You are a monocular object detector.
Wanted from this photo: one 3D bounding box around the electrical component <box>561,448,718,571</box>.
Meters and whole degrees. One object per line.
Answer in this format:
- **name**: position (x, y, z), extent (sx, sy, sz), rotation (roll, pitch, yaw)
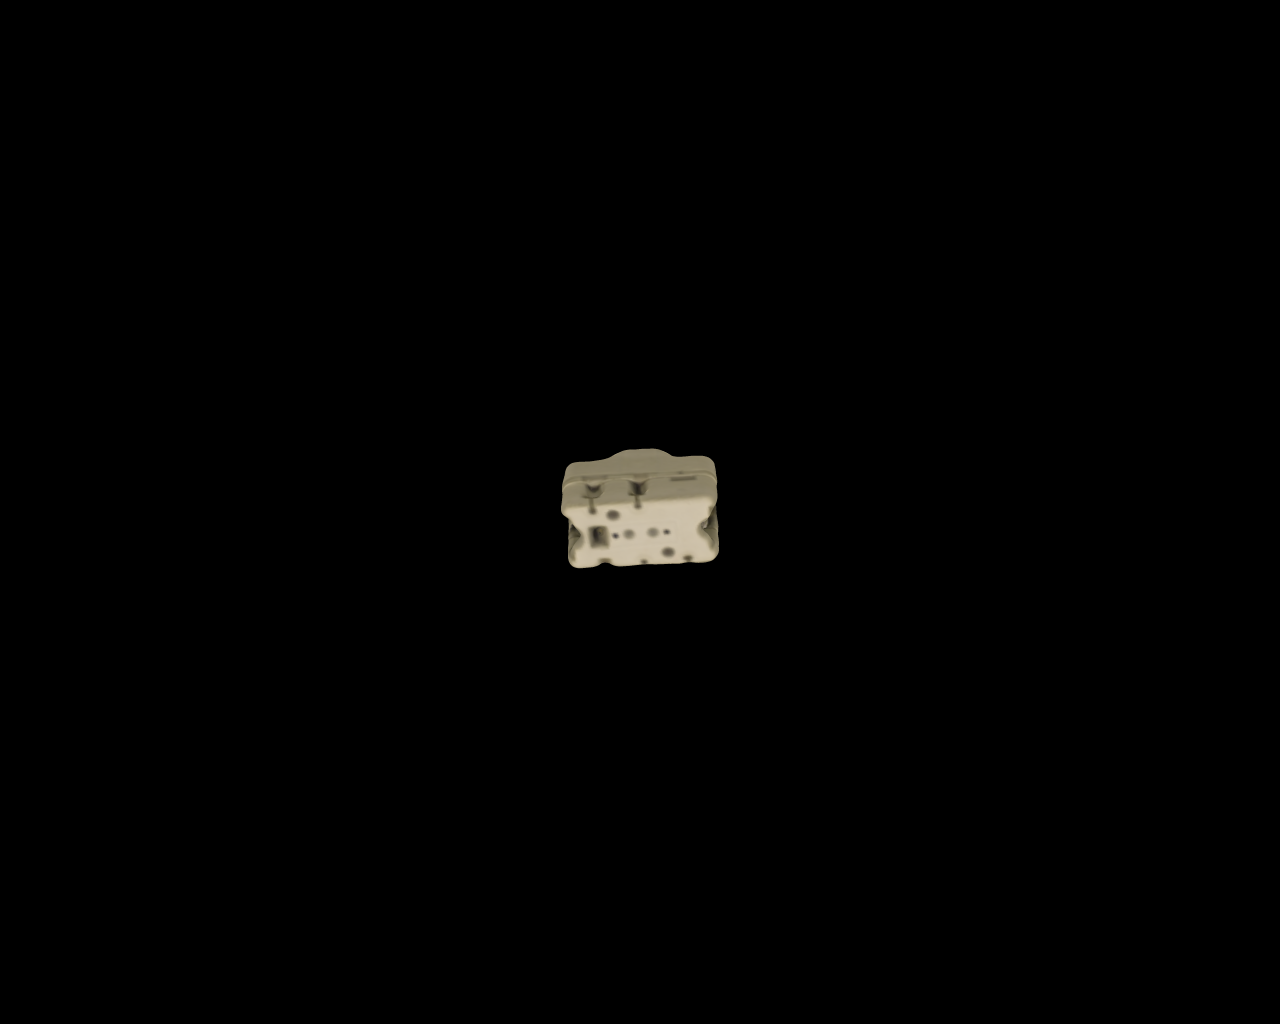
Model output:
- **electrical component**: position (0.001, -0.003, 0.650), extent (0.089, 0.050, 0.056), rotation (-3, 35, 2)
